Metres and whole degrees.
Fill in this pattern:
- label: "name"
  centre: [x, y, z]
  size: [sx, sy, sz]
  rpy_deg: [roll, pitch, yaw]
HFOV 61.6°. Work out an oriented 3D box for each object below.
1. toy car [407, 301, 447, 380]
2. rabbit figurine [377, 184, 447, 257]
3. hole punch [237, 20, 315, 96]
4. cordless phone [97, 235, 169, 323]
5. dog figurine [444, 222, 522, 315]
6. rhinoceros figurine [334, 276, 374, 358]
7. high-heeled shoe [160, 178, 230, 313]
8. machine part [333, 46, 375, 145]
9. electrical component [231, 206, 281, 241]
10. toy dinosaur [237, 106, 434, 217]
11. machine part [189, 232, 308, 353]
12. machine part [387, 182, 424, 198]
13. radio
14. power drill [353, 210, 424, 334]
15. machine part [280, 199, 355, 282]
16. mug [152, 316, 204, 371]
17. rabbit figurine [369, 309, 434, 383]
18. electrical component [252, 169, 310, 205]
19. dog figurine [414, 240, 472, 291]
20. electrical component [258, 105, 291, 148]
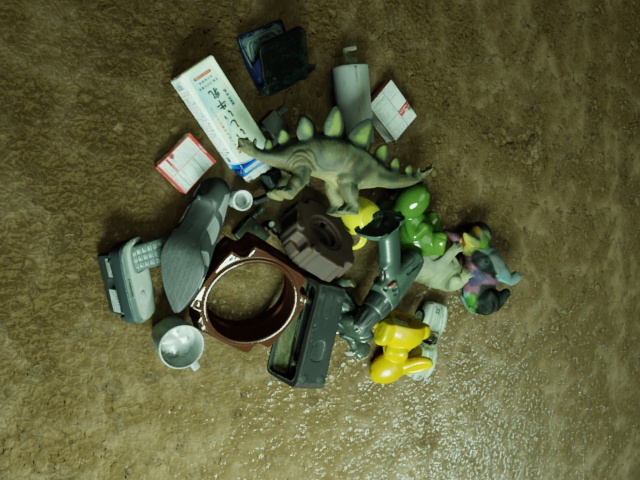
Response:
- label: "toy car"
  centre: [0.264, 0.251, 1.338]
  size: [0.073, 0.056, 0.201]
  rpy_deg: [15, 89, -31]
- label: "rabbit figurine"
  centre: [0.202, -0.056, 1.214]
  size: [0.159, 0.121, 0.170]
  rpy_deg: [-4, 130, 10]
- label: "hole punch"
  centre: [-0.090, -0.357, 1.047]
  size: [0.142, 0.092, 0.115]
  rpy_deg: [-35, 143, -24]
- label: "cordless phone"
  centre: [-0.296, 0.058, 0.986]
  size: [0.184, 0.089, 0.146]
  rpy_deg: [-20, 106, -42]
- label: "dog figurine"
  centre: [0.391, 0.063, 1.360]
  size: [0.219, 0.109, 0.191]
  rpy_deg: [43, 78, -23]
- label: "rhinoceros figurine"
  centre: [0.060, 0.174, 1.184]
  size: [0.073, 0.112, 0.190]
  rpy_deg: [-39, 103, -50]
- label: "high-heeled shoe"
  centre: [-0.226, 0.004, 1.001]
  size: [0.086, 0.145, 0.248]
  rpy_deg: [17, 98, 3]
- label: "machine part"
  centre: [0.071, -0.284, 1.143]
  size: [0.079, 0.079, 0.243]
  rpy_deg: [-13, 103, -28]
- label: "electrical component"
  centre: [-0.130, -0.009, 1.084]
  size: [0.102, 0.045, 0.078]
  rpy_deg: [-45, 117, -17]
- label: "toy dinosaur"
  centre: [0.048, -0.146, 1.056]
  size: [0.471, 0.105, 0.198]
  rpy_deg: [12, 89, -36]
- label: "machine part"
  centre: [-0.140, 0.104, 1.039]
  size: [0.201, 0.087, 0.201]
  rpy_deg: [35, 99, -29]
- label: "machine part"
  centre: [0.198, -0.119, 1.262]
  size: [0.138, 0.039, 0.084]
  rpy_deg: [32, 89, -31]
- label: "radio"
  centre: [-0.029, 0.187, 1.118]
  size: [0.073, 0.131, 0.229]
  rpy_deg: [12, 91, -33]
- label: "power drill"
  centre: [0.131, 0.057, 1.110]
  size: [0.232, 0.086, 0.207]
  rpy_deg: [-38, 123, -34]
- label: "machine part"
  centre: [-0.002, -0.003, 1.096]
  size: [0.179, 0.179, 0.056]
  rpy_deg: [32, 125, -27]
- label: "mug"
  centre: [-0.264, 0.189, 1.000]
  size: [0.081, 0.107, 0.109]
  rpy_deg: [-43, 119, -16]
- label: "rabbit figurine"
  centre: [0.177, 0.256, 1.253]
  size: [0.162, 0.122, 0.173]
  rpy_deg: [16, 102, -18]
- label: "electrical component"
  centre: [-0.089, -0.113, 1.079]
  size: [0.119, 0.075, 0.047]
  rpy_deg: [-22, 108, -23]
- label: "dog figurine"
  centre: [0.252, 0.087, 1.298]
  size: [0.191, 0.121, 0.172]
  rpy_deg: [-28, 107, -9]
- label: "electrical component"
  centre: [-0.090, -0.227, 1.090]
  size: [0.094, 0.021, 0.063]
  rpy_deg: [-50, 117, -16]
